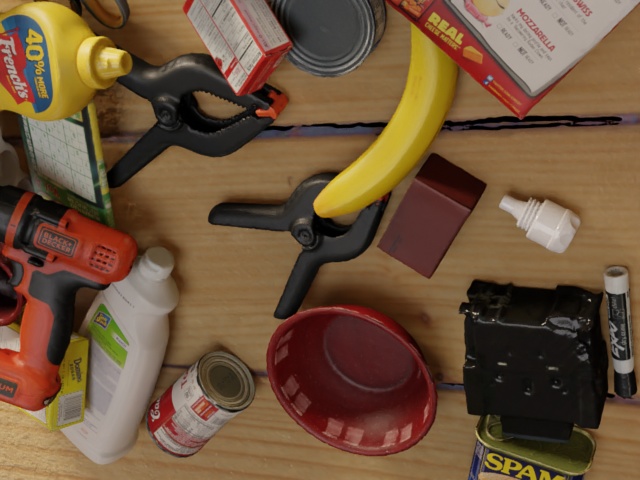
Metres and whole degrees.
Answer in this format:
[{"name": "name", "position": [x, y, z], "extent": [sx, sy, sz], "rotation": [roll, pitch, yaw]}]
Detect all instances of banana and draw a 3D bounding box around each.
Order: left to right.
[{"name": "banana", "position": [0.059, -0.092, 0.823], "extent": [0.070, 0.037, 0.198], "rotation": [27, 115, 10]}]

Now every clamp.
[{"name": "clamp", "position": [-0.131, -0.122, 0.902], "extent": [0.210, 0.036, 0.164], "rotation": [-3, 125, 27]}, {"name": "clamp", "position": [-0.006, 0.001, 0.920], "extent": [0.172, 0.039, 0.120], "rotation": [-18, 111, 32]}]

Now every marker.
[{"name": "marker", "position": [0.243, 0.077, 0.862], "extent": [0.020, 0.020, 0.121], "rotation": [1, 120, 25]}]

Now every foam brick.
[{"name": "foam brick", "position": [0.089, -0.020, 0.855], "extent": [0.053, 0.051, 0.078], "rotation": [32, 127, 6]}]

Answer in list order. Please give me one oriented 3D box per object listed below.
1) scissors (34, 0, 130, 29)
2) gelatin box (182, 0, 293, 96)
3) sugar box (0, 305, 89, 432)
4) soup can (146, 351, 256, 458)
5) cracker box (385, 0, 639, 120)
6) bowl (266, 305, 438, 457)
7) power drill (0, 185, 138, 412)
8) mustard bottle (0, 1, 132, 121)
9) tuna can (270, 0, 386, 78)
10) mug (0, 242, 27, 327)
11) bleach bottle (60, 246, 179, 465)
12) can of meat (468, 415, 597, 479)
[{"name": "scissors", "position": [-0.236, -0.240, 0.854], "extent": [0.096, 0.016, 0.201], "rotation": [-10, 136, 42]}, {"name": "gelatin box", "position": [-0.064, -0.165, 0.824], "extent": [0.089, 0.030, 0.073], "rotation": [58, 152, 4]}, {"name": "sugar box", "position": [-0.305, 0.116, 1.084], "extent": [0.176, 0.048, 0.093], "rotation": [23, 112, 40]}, {"name": "soup can", "position": [-0.118, 0.163, 1.054], "extent": [0.068, 0.068, 0.102], "rotation": [43, 127, -4]}, {"name": "cracker box", "position": [0.148, -0.211, 0.699], "extent": [0.164, 0.072, 0.214], "rotation": [41, 127, -3]}, {"name": "bowl", "position": [0.035, 0.115, 0.960], "extent": [0.162, 0.055, 0.162], "rotation": [12, 123, 18]}, {"name": "power drill", "position": [-0.277, 0.047, 0.960], "extent": [0.184, 0.057, 0.188], "rotation": [22, 104, -3]}, {"name": "mustard bottle", "position": [-0.237, -0.146, 0.875], "extent": [0.192, 0.058, 0.096], "rotation": [5, 108, 25]}, {"name": "tuna can", "position": [0.006, -0.170, 0.813], "extent": [0.086, 0.033, 0.086], "rotation": [12, 123, 18]}, {"name": "mug", "position": [-0.321, 0.021, 1.053], "extent": [0.117, 0.081, 0.093], "rotation": [22, 126, 11]}, {"name": "bleach bottle", "position": [-0.192, 0.109, 1.056], "extent": [0.103, 0.068, 0.251], "rotation": [41, 127, 14]}, {"name": "can of meat", "position": [0.183, 0.203, 0.944], "extent": [0.102, 0.057, 0.084], "rotation": [16, 127, 15]}]
